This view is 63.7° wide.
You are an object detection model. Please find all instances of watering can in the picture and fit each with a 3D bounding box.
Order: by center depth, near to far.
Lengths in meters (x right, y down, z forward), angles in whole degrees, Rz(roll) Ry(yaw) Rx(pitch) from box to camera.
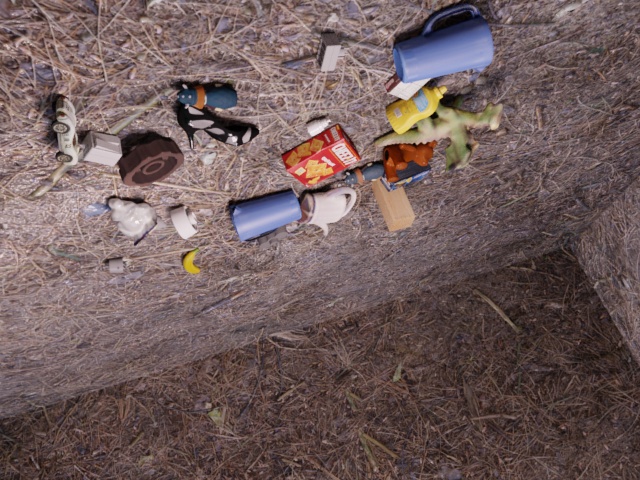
[{"bbox_3d":[0.006,-0.100,1.986,0.225,0.106,0.340,-4,151,-27],"label":"watering can"}]

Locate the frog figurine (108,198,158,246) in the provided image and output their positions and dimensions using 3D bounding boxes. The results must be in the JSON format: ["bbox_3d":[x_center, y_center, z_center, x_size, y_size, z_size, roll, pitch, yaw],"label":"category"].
[{"bbox_3d":[-0.605,-0.079,1.642,0.136,0.126,0.157,-27,118,35],"label":"frog figurine"}]

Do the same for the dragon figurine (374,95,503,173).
[{"bbox_3d":[0.385,-0.327,1.637,0.406,0.247,0.121,-33,155,22],"label":"dragon figurine"}]
